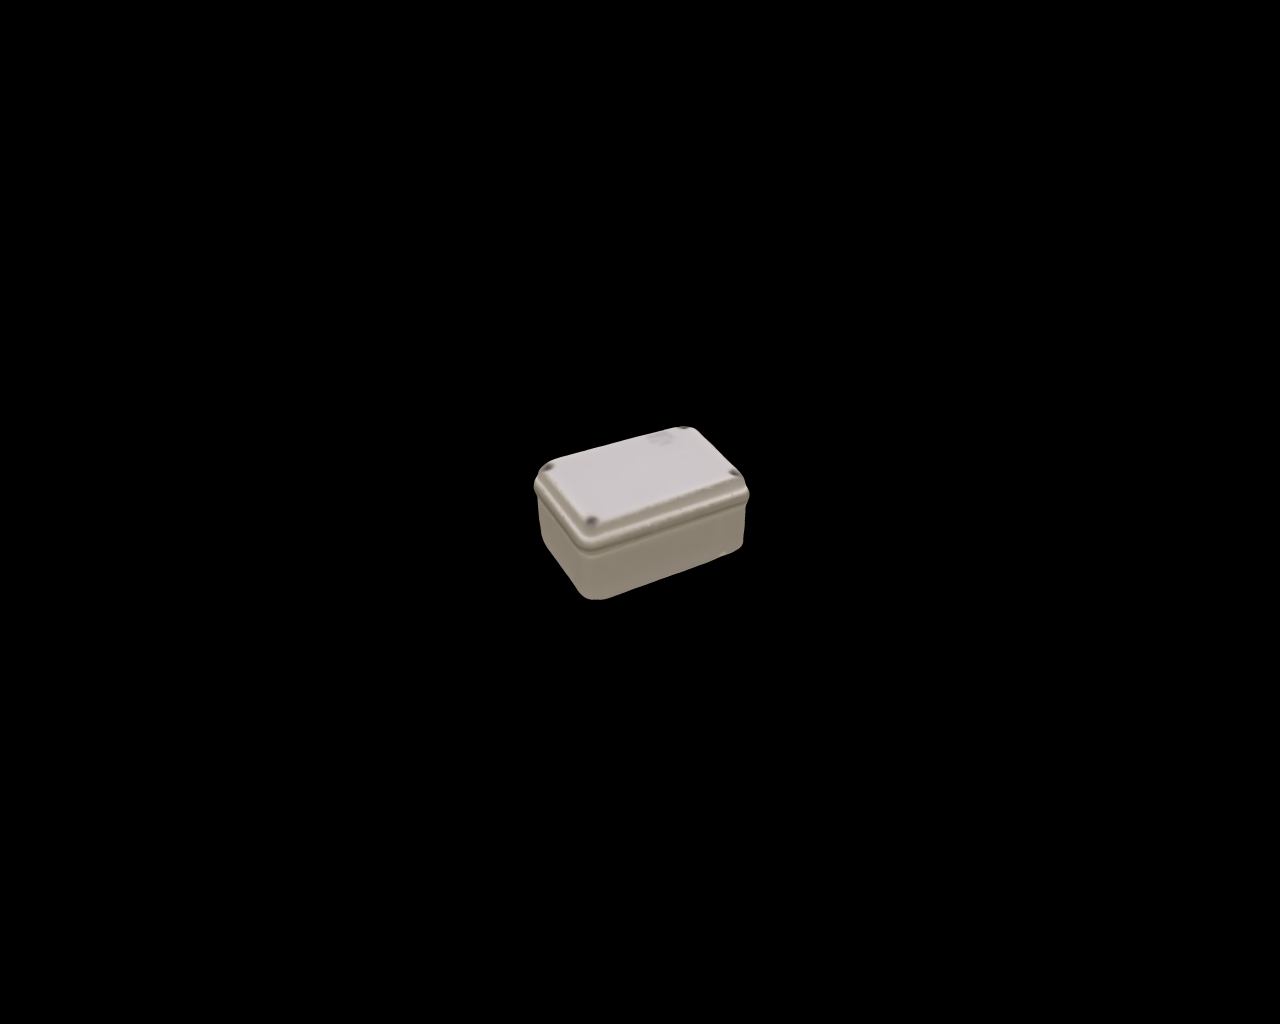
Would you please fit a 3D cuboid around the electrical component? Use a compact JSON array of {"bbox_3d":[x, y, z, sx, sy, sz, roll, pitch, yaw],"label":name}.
[{"bbox_3d":[0.001,-0.003,0.650,0.113,0.057,0.078,-17,40,-22],"label":"electrical component"}]
